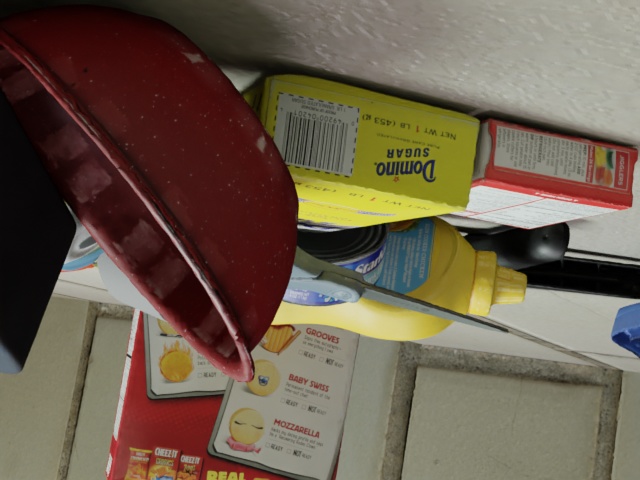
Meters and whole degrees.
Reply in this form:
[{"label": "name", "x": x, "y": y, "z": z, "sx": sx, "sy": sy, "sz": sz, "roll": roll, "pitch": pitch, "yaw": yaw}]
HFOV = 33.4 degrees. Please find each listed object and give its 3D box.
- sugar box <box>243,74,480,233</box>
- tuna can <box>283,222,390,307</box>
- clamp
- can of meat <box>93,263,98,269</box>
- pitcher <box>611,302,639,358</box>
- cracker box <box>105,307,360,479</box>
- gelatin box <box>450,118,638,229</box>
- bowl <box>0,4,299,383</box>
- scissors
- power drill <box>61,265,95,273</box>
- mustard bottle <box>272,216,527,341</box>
[{"label": "sugar box", "x": -0.009, "y": -0.033, "z": 0.501, "sx": 0.093, "sy": 0.048, "sz": 0.176, "roll": 11, "pitch": 171, "yaw": -18}, {"label": "tuna can", "x": -0.004, "y": 0.001, "z": 0.617, "sx": 0.086, "sy": 0.034, "sz": 0.086, "roll": 4, "pitch": -146, "yaw": -3}, {"label": "clamp", "x": 0.126, "y": 0.018, "z": 0.769, "sx": 0.210, "sy": 0.036, "sz": 0.164, "roll": -2, "pitch": 165, "yaw": 44}, {"label": "can of meat", "x": -0.190, "y": -0.015, "z": 0.815, "sx": 0.083, "sy": 0.057, "sz": 0.102, "roll": 16, "pitch": 170, "yaw": -29}, {"label": "pitcher", "x": 0.300, "y": 0.074, "z": 0.679, "sx": 0.149, "sy": 0.145, "sz": 0.243, "roll": -25, "pitch": 171, "yaw": -6}, {"label": "cracker box", "x": -0.059, "y": 0.082, "z": 0.788, "sx": 0.164, "sy": 0.214, "sz": 0.072, "roll": 11, "pitch": 174, "yaw": -15}, {"label": "gelatin box", "x": 0.087, "y": -0.029, "z": 0.485, "sx": 0.073, "sy": 0.030, "sz": 0.089, "roll": 9, "pitch": 172, "yaw": -18}, {"label": "bowl", "x": -0.057, "y": -0.027, "z": 0.385, "sx": 0.162, "sy": 0.055, "sz": 0.162, "roll": 46, "pitch": 164, "yaw": 17}, {"label": "scissors", "x": -0.005, "y": 0.025, "z": 0.566, "sx": 0.201, "sy": 0.016, "sz": 0.096, "roll": 24, "pitch": 152, "yaw": -29}, {"label": "power drill", "x": -0.147, "y": 0.017, "z": 1.002, "sx": 0.187, "sy": 0.057, "sz": 0.185, "roll": 12, "pitch": 172, "yaw": -24}, {"label": "mustard bottle", "x": 0.034, "y": 0.018, "z": 0.677, "sx": 0.191, "sy": 0.096, "sz": 0.058, "roll": 7, "pitch": 132, "yaw": 6}]
